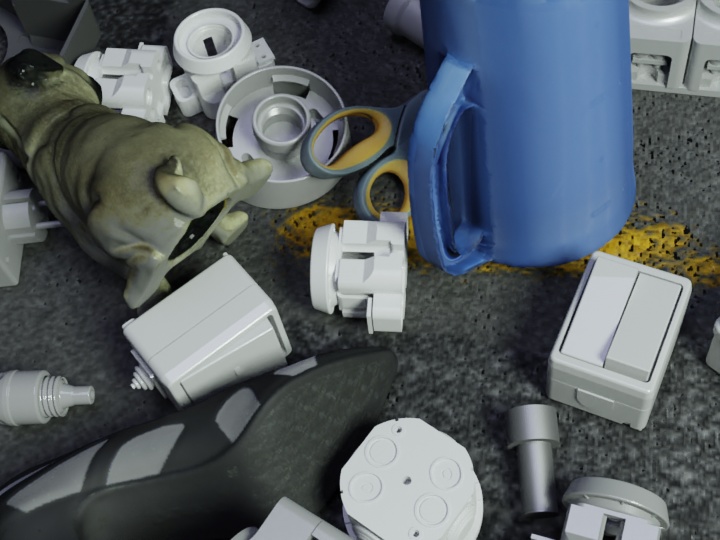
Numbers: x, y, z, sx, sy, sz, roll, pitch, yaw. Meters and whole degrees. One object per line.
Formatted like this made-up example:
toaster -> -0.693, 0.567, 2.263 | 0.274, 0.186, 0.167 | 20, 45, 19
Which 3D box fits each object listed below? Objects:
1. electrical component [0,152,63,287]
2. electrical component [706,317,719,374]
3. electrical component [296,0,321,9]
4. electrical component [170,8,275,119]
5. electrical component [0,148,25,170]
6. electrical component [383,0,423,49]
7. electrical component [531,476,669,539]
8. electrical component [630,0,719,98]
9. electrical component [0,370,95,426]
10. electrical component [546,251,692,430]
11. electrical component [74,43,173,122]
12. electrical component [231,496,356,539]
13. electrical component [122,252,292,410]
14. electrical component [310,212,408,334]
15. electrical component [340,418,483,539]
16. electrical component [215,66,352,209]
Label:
electrical component -> -0.240, -0.036, 0.742 | 0.076, 0.047, 0.083 | -6, 58, 4
electrical component -> 0.277, 0.039, 0.618 | 0.109, 0.056, 0.109 | -41, 62, -16
electrical component -> -0.030, -0.237, 0.836 | 0.055, 0.045, 0.045 | -42, 62, -17
electrical component -> -0.104, -0.153, 0.788 | 0.078, 0.057, 0.058 | -25, 59, -8
electrical component -> -0.253, -0.097, 0.783 | 0.081, 0.043, 0.043 | 14, 62, 16
electrical component -> 0.047, -0.185, 0.798 | 0.046, 0.040, 0.040 | 39, 71, 20
electrical component -> 0.132, 0.146, 0.574 | 0.078, 0.058, 0.057 | 12, 65, 15
electrical component -> 0.209, -0.180, 0.758 | 0.150, 0.061, 0.089 | 8, 60, 13
electrical component -> -0.198, 0.079, 0.674 | 0.061, 0.035, 0.035 | -3, 59, 4
electrical component -> 0.155, 0.034, 0.636 | 0.062, 0.061, 0.096 | 19, 63, 18
electrical component -> -0.175, -0.129, 0.784 | 0.057, 0.058, 0.078 | 4, 60, 7
electrical component -> -0.065, 0.215, 0.531 | 0.060, 0.105, 0.186 | 27, 66, 22
electrical component -> -0.096, 0.049, 0.661 | 0.096, 0.061, 0.061 | -37, 61, -14
electrical component -> 0.000, 0.000, 0.681 | 0.057, 0.058, 0.078 | 2, 59, 6
electrical component -> 0.028, 0.127, 0.603 | 0.080, 0.051, 0.080 | -4, 59, 6
electrical component -> -0.055, -0.092, 0.755 | 0.099, 0.064, 0.099 | 1, 70, -2
